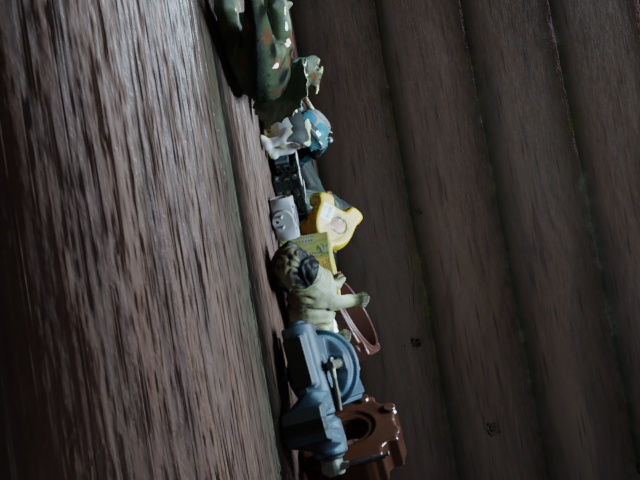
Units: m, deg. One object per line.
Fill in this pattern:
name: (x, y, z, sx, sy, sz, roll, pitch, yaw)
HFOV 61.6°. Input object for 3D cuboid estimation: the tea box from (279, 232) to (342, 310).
tea box: (-0.016, 0.069, 1.041, 0.169, 0.098, 0.068, 79, 4, -46)

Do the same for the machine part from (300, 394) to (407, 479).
machine part: (0.050, 0.319, 0.858, 0.179, 0.179, 0.056, -88, 164, -73)

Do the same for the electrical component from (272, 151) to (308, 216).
electrical component: (-0.066, -0.131, 1.116, 0.115, 0.058, 0.134, -100, 177, -45)

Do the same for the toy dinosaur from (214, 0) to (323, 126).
toy dinosaur: (-0.086, -0.276, 0.826, 0.405, 0.131, 0.192, -58, 138, -76)

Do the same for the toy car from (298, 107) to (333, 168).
toy car: (-0.027, -0.229, 1.167, 0.109, 0.103, 0.161, 45, -21, -6)

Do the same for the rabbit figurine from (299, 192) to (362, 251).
rabbit figurine: (-0.002, -0.004, 1.187, 0.173, 0.122, 0.162, -17, -123, 58)

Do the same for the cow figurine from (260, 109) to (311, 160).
cow figurine: (-0.070, -0.244, 1.046, 0.068, 0.098, 0.167, 57, 22, -64)

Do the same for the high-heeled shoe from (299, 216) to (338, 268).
high-heeled shoe: (-0.008, -0.028, 1.372, 0.248, 0.086, 0.145, 66, 18, -3)

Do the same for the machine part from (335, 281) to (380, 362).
machine part: (0.049, 0.181, 1.212, 0.201, 0.087, 0.201, 61, 11, 13)

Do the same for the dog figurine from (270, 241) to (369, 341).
dog figurine: (-0.035, 0.104, 0.901, 0.190, 0.121, 0.172, 28, 86, -42)

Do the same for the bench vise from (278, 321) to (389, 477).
bench vise: (0.020, 0.231, 0.820, 0.224, 0.129, 0.240, 62, 17, 19)

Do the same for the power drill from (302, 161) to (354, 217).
power drill: (-0.008, -0.139, 1.311, 0.232, 0.086, 0.207, -3, 75, -51)
